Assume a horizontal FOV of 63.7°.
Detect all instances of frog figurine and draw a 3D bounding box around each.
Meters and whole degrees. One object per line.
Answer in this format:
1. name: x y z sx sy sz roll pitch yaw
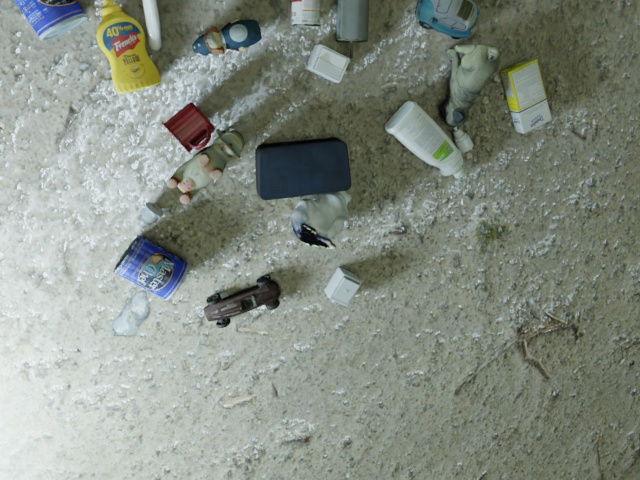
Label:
1. frog figurine: 0.004 -0.066 1.305 0.137 0.162 0.121 29 -28 -13

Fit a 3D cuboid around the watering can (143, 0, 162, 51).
1. watering can: -0.340 -0.560 1.010 0.104 0.227 0.341 -14 -18 -27
